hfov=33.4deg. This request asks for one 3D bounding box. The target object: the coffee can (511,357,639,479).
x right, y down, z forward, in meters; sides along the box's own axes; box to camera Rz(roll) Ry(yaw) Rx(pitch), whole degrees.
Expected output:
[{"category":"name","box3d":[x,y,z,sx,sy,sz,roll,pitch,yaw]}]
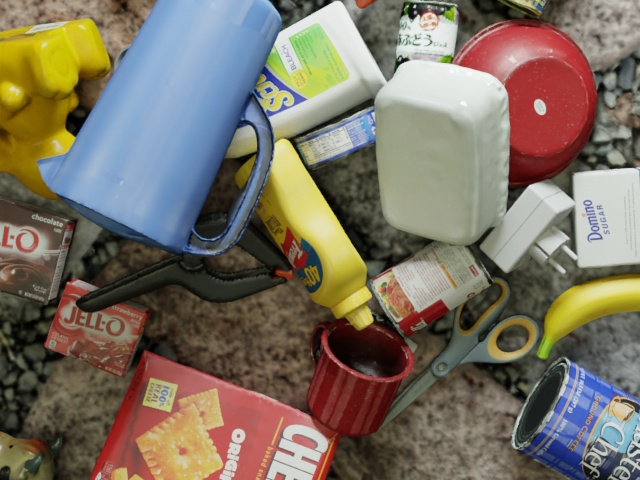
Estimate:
[{"category":"coffee can","box3d":[0.271,0.191,1.026,0.140,0.103,0.103,30,98,0]}]

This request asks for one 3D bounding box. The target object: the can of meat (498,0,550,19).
[{"category":"can of meat","box3d":[0.183,-0.267,0.999,0.102,0.057,0.084,28,100,0]}]

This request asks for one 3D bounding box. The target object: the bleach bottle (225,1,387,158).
[{"category":"bleach bottle","box3d":[-0.065,-0.125,1.027,0.251,0.068,0.102,-29,77,9]}]

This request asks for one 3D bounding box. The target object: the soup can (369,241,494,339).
[{"category":"soup can","box3d":[0.108,0.041,1.037,0.102,0.068,0.068,-33,94,7]}]

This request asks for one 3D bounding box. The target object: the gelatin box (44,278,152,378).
[{"category":"gelatin box","box3d":[-0.226,0.089,1.086,0.089,0.030,0.073,22,98,1]}]

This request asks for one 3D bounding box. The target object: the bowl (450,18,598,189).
[{"category":"bowl","box3d":[0.196,-0.125,0.993,0.162,0.055,0.162,-2,100,-13]}]

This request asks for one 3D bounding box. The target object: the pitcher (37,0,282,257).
[{"category":"pitcher","box3d":[-0.121,-0.111,0.949,0.145,0.149,0.243,21,82,41]}]

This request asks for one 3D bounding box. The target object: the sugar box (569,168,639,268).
[{"category":"sugar box","box3d":[0.331,-0.025,1.024,0.176,0.048,0.093,-3,96,8]}]

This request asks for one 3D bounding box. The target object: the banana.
[{"category":"banana","box3d":[0.304,0.065,1.043,0.198,0.037,0.069,-11,113,7]}]

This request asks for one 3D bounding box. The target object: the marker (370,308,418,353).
[{"category":"marker","box3d":[0.045,0.076,1.070,0.121,0.020,0.020,38,98,-1]}]

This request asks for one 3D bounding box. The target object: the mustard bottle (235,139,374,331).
[{"category":"mustard bottle","box3d":[-0.007,0.001,1.018,0.058,0.096,0.191,-32,89,-22]}]

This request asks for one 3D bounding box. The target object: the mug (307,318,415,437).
[{"category":"mug","box3d":[0.028,0.129,1.043,0.117,0.093,0.082,42,128,34]}]

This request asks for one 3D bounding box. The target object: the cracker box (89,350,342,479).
[{"category":"cracker box","box3d":[-0.105,0.224,1.046,0.213,0.072,0.164,21,73,2]}]

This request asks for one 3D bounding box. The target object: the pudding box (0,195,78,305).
[{"category":"pudding box","box3d":[-0.311,0.006,1.077,0.113,0.039,0.090,16,98,2]}]

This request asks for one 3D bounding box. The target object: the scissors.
[{"category":"scissors","box3d":[0.142,0.131,1.072,0.096,0.016,0.202,31,99,0]}]

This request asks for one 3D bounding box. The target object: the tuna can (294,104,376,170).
[{"category":"tuna can","box3d":[0.020,-0.098,1.017,0.086,0.086,0.034,-23,98,6]}]

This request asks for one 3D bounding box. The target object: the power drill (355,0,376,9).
[{"category":"power drill","box3d":[0.021,-0.315,0.992,0.184,0.057,0.187,-32,96,-4]}]

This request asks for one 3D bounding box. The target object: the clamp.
[{"category":"clamp","box3d":[-0.133,0.019,1.050,0.209,0.036,0.165,18,107,-12]}]
